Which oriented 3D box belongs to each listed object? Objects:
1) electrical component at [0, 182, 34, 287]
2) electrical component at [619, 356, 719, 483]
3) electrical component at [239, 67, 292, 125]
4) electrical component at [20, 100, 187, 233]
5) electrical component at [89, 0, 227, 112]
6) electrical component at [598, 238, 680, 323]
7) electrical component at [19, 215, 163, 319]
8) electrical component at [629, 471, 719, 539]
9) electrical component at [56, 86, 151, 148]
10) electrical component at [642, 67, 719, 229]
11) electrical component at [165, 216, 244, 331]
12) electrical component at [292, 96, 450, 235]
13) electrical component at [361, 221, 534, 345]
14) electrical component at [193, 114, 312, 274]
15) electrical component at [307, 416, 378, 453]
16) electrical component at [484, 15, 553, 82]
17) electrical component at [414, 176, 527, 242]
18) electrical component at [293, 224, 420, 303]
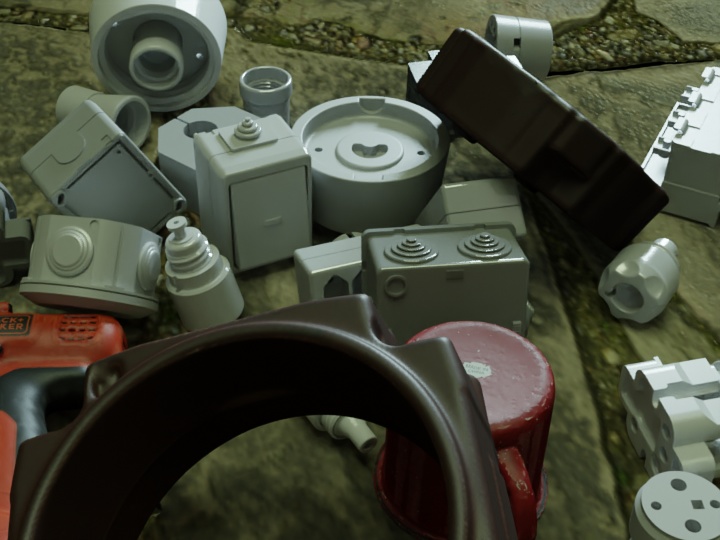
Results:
[{"bbox_3d":[-0.249,-0.026,0.688,0.078,0.058,0.057,-8,43,-11],"label":"electrical component"},{"bbox_3d":[0.180,0.079,0.572,0.057,0.058,0.078,-9,40,-8],"label":"electrical component"},{"bbox_3d":[-0.072,-0.126,0.824,0.040,0.046,0.040,1,39,-1],"label":"electrical component"},{"bbox_3d":[-0.164,-0.055,0.702,0.062,0.096,0.061,-43,50,-5],"label":"electrical component"},{"bbox_3d":[-0.157,-0.172,0.834,0.108,0.108,0.060,-3,46,-5],"label":"electrical component"},{"bbox_3d":[0.181,0.002,0.677,0.043,0.043,0.062,24,43,26],"label":"electrical component"},{"bbox_3d":[-0.157,-0.001,0.636,0.080,0.080,0.051,6,82,6],"label":"electrical component"},{"bbox_3d":[0.149,0.129,0.512,0.045,0.055,0.045,1,39,-1],"label":"electrical component"},{"bbox_3d":[-0.197,-0.117,0.813,0.065,0.044,0.044,19,42,27],"label":"electrical component"},{"bbox_3d":[0.256,-0.093,0.781,0.079,0.063,0.121,19,43,20],"label":"electrical component"},{"bbox_3d":[-0.098,0.002,0.647,0.040,0.078,0.040,-10,37,8],"label":"electrical component"},{"bbox_3d":[0.006,-0.067,0.742,0.108,0.060,0.108,1,39,-1],"label":"electrical component"},{"bbox_3d":[0.047,0.024,0.605,0.100,0.099,0.048,-4,26,-6],"label":"electrical component"},{"bbox_3d":[-0.067,-0.052,0.694,0.062,0.096,0.061,-17,43,-21],"label":"electrical component"},{"bbox_3d":[-0.012,0.075,0.589,0.035,0.035,0.061,-21,47,-25],"label":"electrical component"},{"bbox_3d":[0.131,-0.183,0.893,0.047,0.055,0.055,2,39,-6],"label":"electrical component"},{"bbox_3d":[0.070,-0.008,0.670,0.047,0.083,0.075,-8,78,-11],"label":"electrical component"},{"bbox_3d":[0.000,0.000,0.672,0.083,0.047,0.075,-12,26,-15],"label":"electrical component"}]
